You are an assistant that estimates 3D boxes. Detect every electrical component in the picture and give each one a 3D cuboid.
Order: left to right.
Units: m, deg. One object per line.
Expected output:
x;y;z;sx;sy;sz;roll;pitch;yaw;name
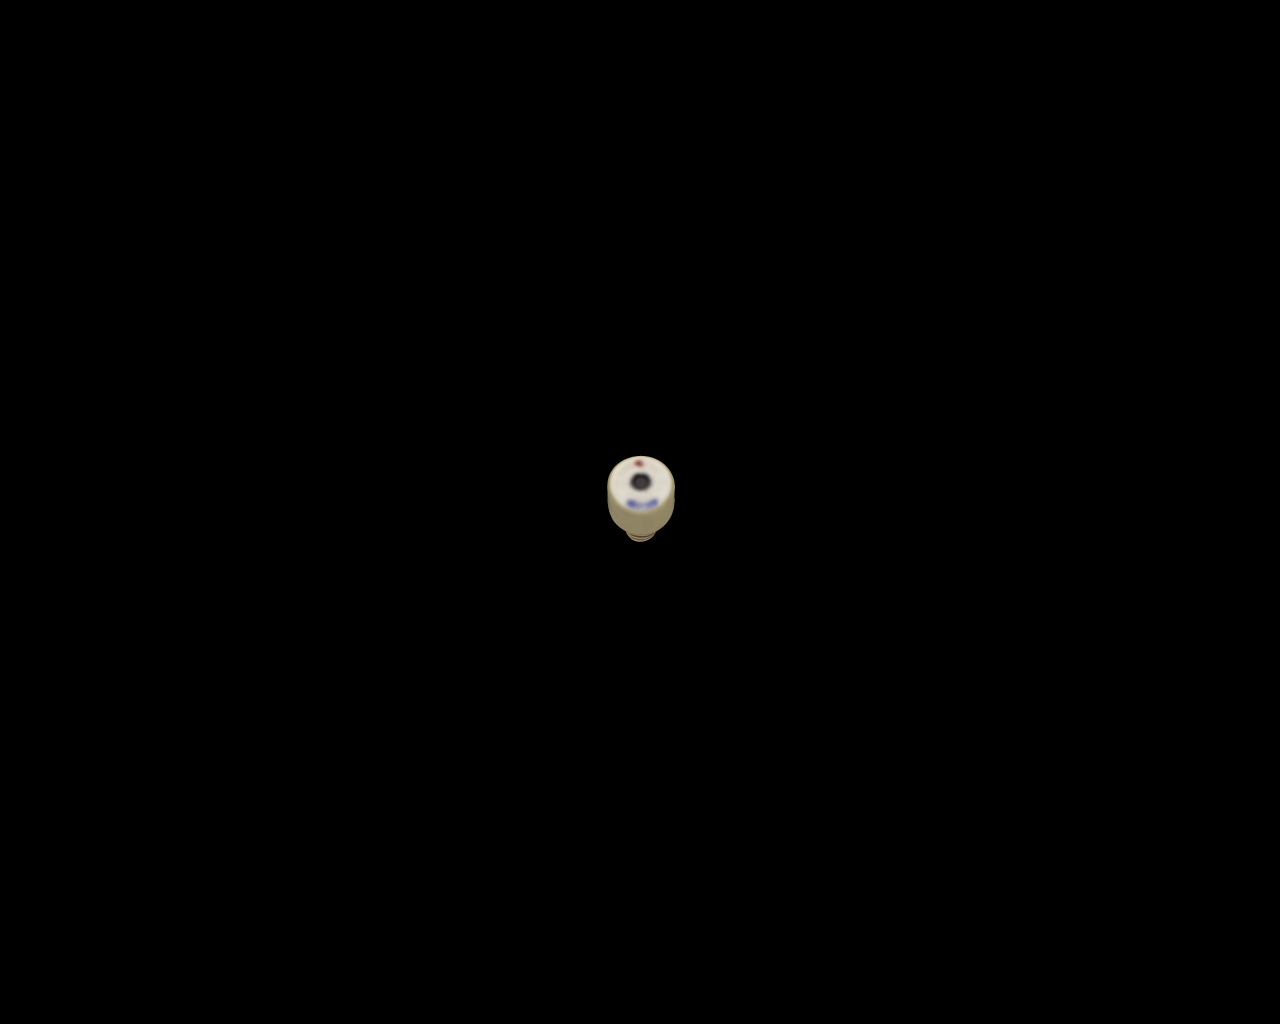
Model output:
0.001;-0.003;0.650;0.040;0.040;0.078;0;-27;0;electrical component
